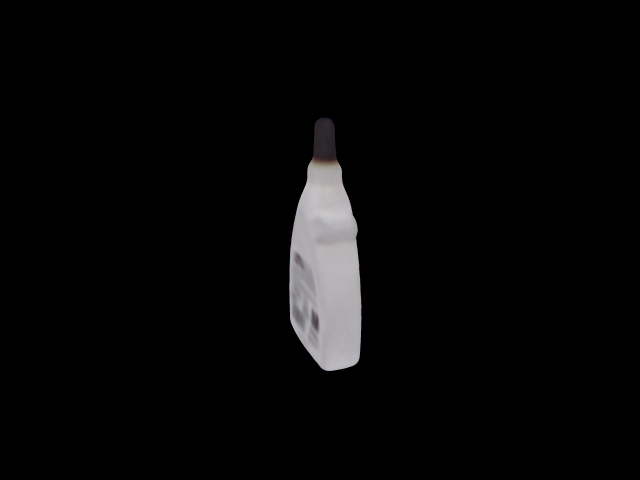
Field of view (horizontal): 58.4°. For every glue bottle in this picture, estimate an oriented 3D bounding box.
[{"bbox_3d":[0.004,0.001,0.400,0.037,0.173,0.078,-10,28,-20],"label":"glue bottle"}]
